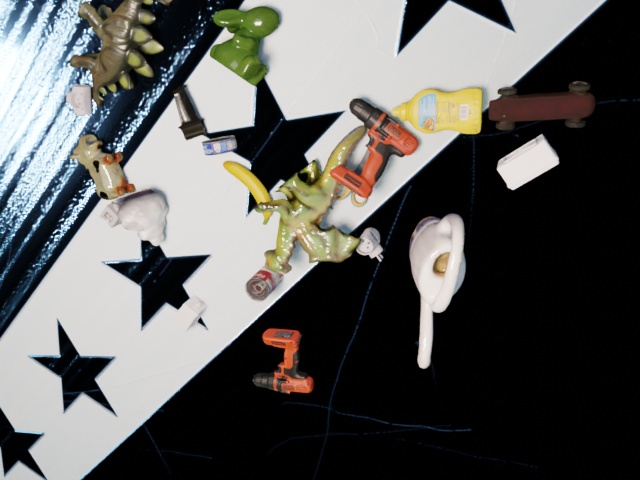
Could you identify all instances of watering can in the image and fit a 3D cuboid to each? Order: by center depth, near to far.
[{"bbox_3d":[0.253,0.092,1.158,0.104,0.342,0.228,10,22,-3],"label":"watering can"}]

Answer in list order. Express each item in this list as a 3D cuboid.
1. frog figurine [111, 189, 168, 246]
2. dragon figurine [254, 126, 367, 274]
[{"bbox_3d":[-0.477,-0.056,1.414,0.122,0.158,0.139,-15,11,35],"label":"frog figurine"},{"bbox_3d":[0.004,-0.062,1.235,0.407,0.243,0.123,-36,0,16],"label":"dragon figurine"}]
